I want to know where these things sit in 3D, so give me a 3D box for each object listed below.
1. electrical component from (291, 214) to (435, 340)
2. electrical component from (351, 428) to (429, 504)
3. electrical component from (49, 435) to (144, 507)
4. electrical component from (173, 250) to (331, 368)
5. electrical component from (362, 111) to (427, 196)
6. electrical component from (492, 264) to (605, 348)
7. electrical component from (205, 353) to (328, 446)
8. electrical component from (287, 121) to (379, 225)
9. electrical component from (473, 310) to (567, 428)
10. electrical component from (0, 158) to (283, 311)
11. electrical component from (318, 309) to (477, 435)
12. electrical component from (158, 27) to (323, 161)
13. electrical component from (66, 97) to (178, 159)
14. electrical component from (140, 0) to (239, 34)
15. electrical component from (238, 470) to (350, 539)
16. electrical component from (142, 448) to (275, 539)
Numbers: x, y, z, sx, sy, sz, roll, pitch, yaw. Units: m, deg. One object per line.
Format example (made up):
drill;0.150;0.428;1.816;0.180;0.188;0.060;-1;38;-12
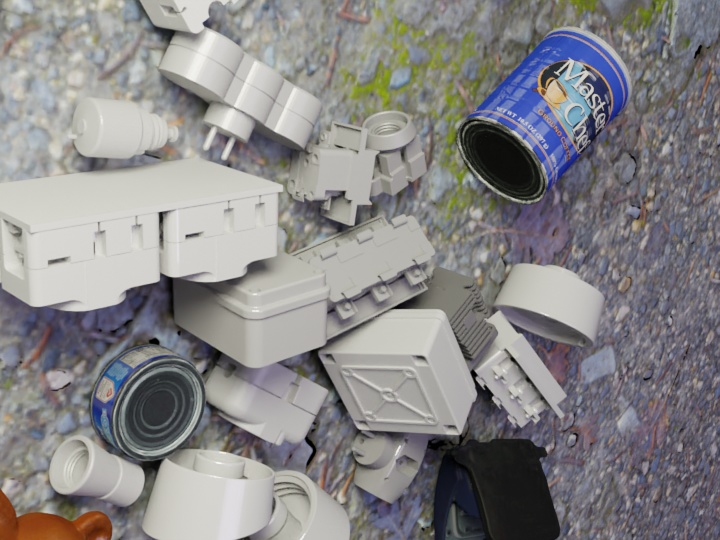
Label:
electrical component;0.000;0.000;0.913;0.121;0.063;0.078;-25;80;-36
electrical component;0.020;0.172;1.016;0.079;0.043;0.077;36;79;-45
electrical component;-0.194;0.154;0.808;0.065;0.044;0.044;38;78;-49
electrical component;-0.084;0.020;0.814;0.078;0.113;0.057;-17;119;-39
electrical component;0.026;-0.103;0.923;0.066;0.048;0.055;-37;135;-29
electrical component;0.195;0.030;1.091;0.108;0.108;0.060;34;74;-45
electrical component;-0.080;0.105;0.890;0.095;0.054;0.059;35;80;-45
electrical component;-0.024;-0.080;0.886;0.064;0.042;0.081;-2;106;-39
electrical component;0.155;0.106;1.105;0.063;0.078;0.121;-39;132;1
electrical component;-0.159;-0.027;0.731;0.186;0.105;0.060;-13;114;-40
electrical component;0.034;0.090;0.949;0.108;0.109;0.056;65;36;-36
electrical component;-0.093;-0.118;0.798;0.138;0.052;0.073;28;85;-45
electrical component;-0.163;-0.097;0.748;0.078;0.040;0.040;-2;106;-44
electrical component;-0.131;-0.212;0.726;0.050;0.056;0.089;-46;131;-22
electrical component;-0.070;0.220;0.906;0.108;0.108;0.060;-49;126;-19
electrical component;-0.117;0.178;0.851;0.099;0.099;0.064;10;92;-45
